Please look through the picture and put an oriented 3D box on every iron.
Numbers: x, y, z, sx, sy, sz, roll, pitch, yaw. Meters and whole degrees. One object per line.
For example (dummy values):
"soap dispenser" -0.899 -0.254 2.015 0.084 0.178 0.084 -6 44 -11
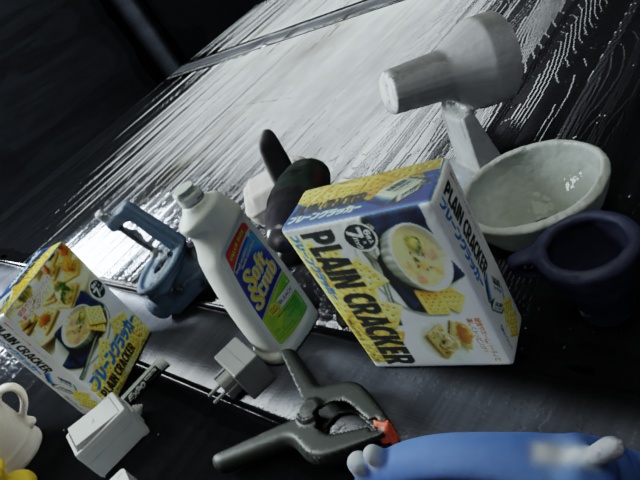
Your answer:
"iron" 0.105 0.182 0.411 0.257 0.142 0.119 -13 36 32

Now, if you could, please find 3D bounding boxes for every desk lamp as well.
"desk lamp" 0.182 -0.169 0.776 0.203 0.214 0.117 -35 30 -3

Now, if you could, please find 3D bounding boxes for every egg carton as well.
"egg carton" -0.071 -0.093 1.054 0.150 0.070 0.107 -30 30 6

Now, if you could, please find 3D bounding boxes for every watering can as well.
"watering can" -0.518 0.271 0.830 0.100 0.194 0.173 1 44 45

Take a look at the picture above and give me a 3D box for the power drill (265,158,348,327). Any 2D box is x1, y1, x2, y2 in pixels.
"power drill" 0.006 0.003 0.701 0.075 0.209 0.229 -25 31 15

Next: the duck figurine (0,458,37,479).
"duck figurine" -0.434 0.338 0.760 0.077 0.086 0.104 -28 30 9

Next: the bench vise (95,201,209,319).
"bench vise" -0.236 0.002 0.924 0.207 0.220 0.121 -39 30 -9

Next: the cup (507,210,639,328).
"cup" 0.244 0.037 0.535 0.117 0.095 0.092 -13 36 32

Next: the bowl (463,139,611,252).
"bowl" 0.251 -0.039 0.660 0.167 0.075 0.167 -24 31 16

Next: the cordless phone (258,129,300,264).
"cordless phone" -0.057 -0.069 0.890 0.094 0.185 0.147 -22 32 20
